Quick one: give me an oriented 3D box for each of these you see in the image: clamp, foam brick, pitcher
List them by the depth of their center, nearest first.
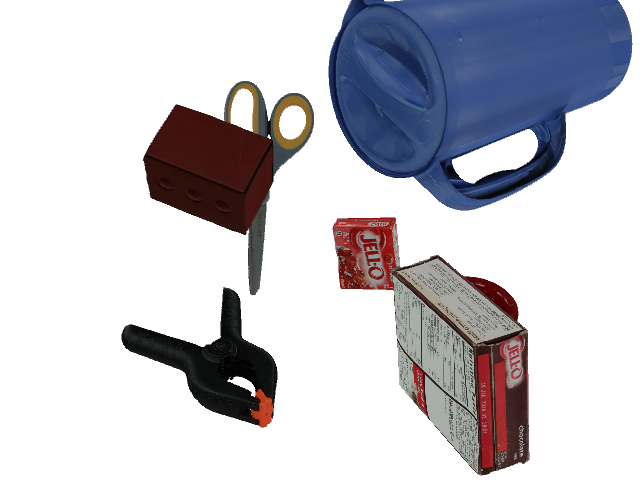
[{"bbox_3d":[-0.077,-0.050,0.744,0.078,0.051,0.053,21,-29,10],"label":"foam brick"},{"bbox_3d":[0.141,-0.131,0.857,0.242,0.149,0.145,-19,34,-34],"label":"pitcher"},{"bbox_3d":[-0.086,0.102,0.963,0.120,0.039,0.172,-33,49,-30],"label":"clamp"}]

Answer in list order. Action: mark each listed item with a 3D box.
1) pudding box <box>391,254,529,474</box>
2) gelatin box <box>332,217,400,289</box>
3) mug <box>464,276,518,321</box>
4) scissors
[{"bbox_3d":[0.083,0.072,0.643,0.039,0.090,0.114,-14,27,-19],"label":"pudding box"},{"bbox_3d":[0.057,0.016,1.290,0.073,0.089,0.030,1,29,15],"label":"gelatin box"},{"bbox_3d":[0.130,0.085,0.982,0.093,0.081,0.117,-6,39,-2],"label":"mug"},{"bbox_3d":[-0.041,-0.056,1.024,0.096,0.202,0.016,-13,5,-13],"label":"scissors"}]
